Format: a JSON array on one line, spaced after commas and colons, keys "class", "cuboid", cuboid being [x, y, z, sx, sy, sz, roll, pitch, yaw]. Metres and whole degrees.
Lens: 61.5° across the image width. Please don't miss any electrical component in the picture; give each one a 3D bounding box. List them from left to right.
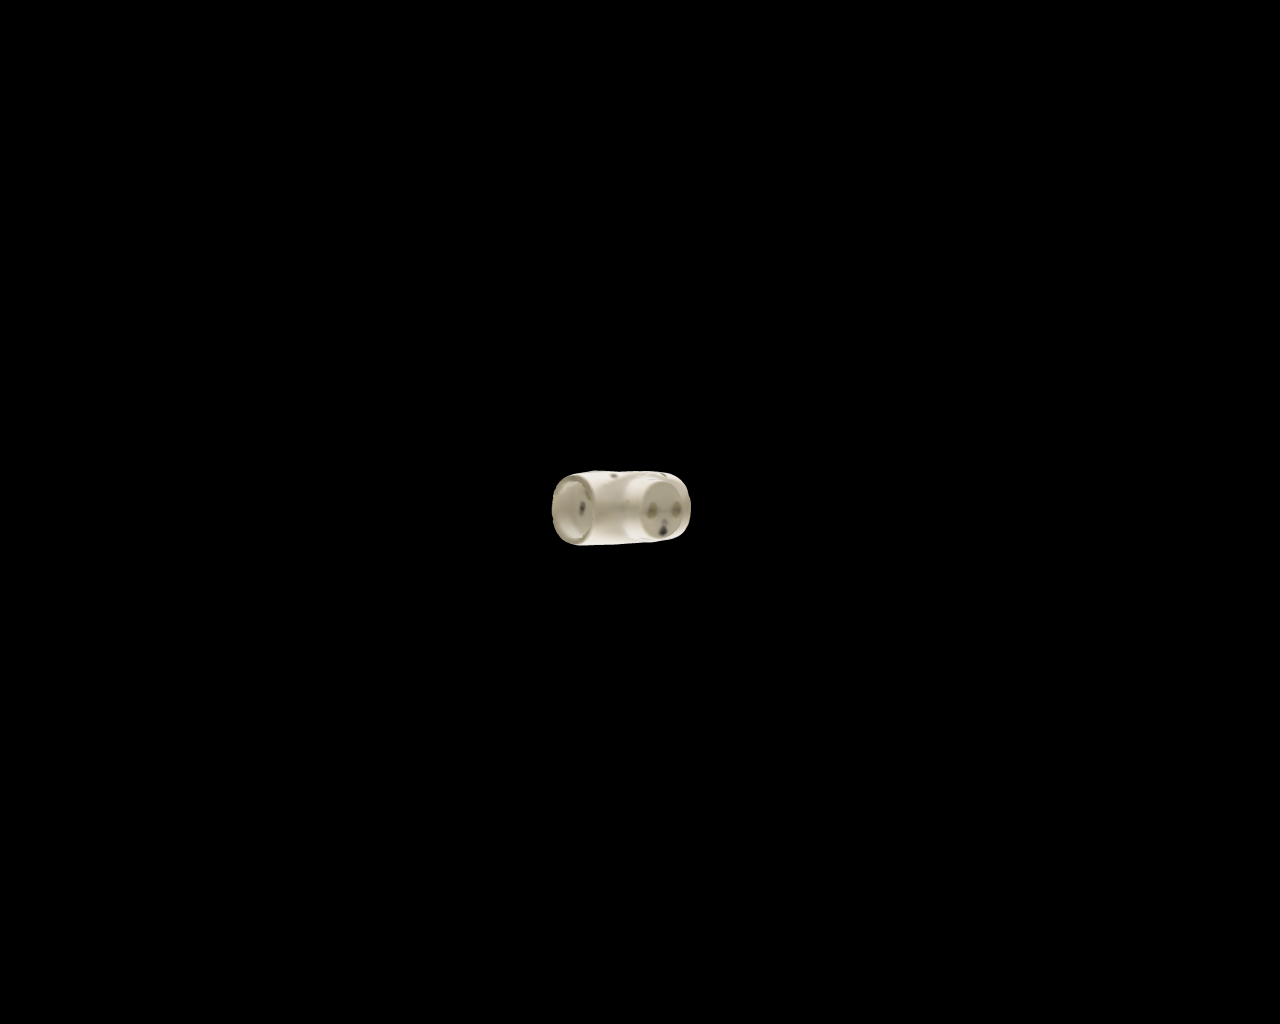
[{"class": "electrical component", "cuboid": [0.001, -0.003, 0.650, 0.077, 0.043, 0.079, -2, 3, -40]}]
